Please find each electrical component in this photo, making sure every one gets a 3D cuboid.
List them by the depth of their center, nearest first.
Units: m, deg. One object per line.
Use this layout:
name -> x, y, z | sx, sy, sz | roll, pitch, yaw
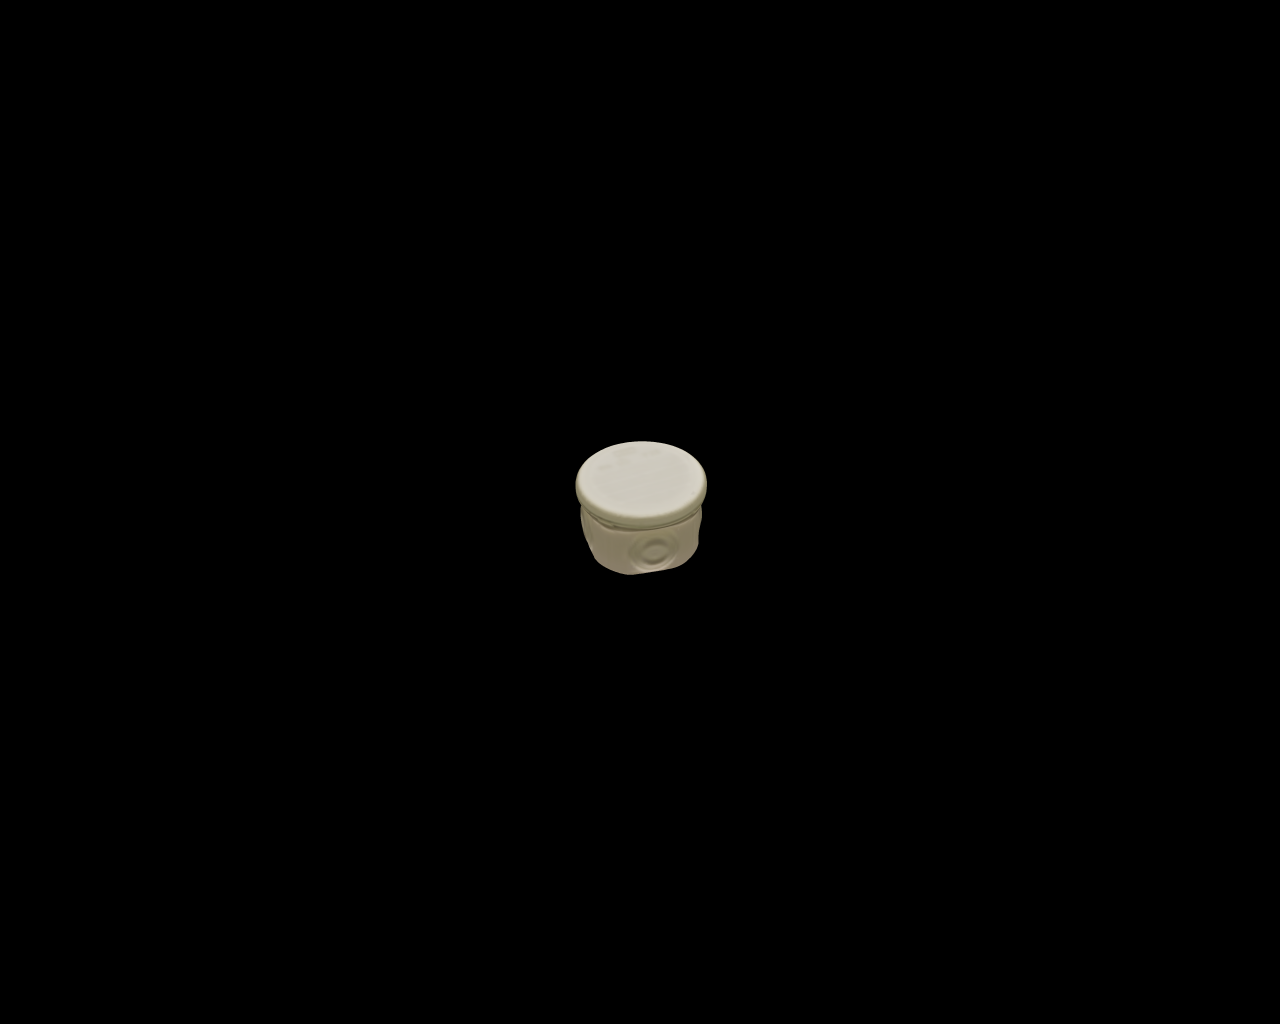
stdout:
electrical component -> 0.001, -0.003, 0.650 | 0.080, 0.050, 0.080 | 0, 39, 0
